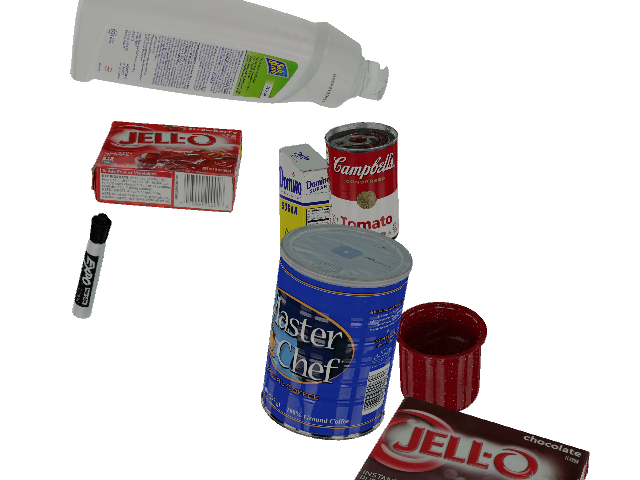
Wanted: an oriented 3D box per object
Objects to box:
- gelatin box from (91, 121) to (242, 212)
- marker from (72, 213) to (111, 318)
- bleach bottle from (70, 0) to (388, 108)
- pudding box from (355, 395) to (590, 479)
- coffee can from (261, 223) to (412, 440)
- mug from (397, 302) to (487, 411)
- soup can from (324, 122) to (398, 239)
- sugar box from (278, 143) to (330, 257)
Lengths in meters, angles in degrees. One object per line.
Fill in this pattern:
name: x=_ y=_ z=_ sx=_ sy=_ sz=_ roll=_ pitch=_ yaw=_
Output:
gelatin box: x=-0.097 y=-0.050 z=0.691 sx=0.089 sy=0.030 sz=0.073 roll=5 pitch=28 yaw=-2
marker: x=-0.222 y=0.025 z=1.037 sx=0.020 sy=0.121 sz=0.020 roll=14 pitch=33 yaw=-9
bleach bottle: x=-0.071 y=-0.151 z=0.868 sx=0.250 sy=0.068 sz=0.103 roll=12 pitch=-29 yaw=-10
pudding box: x=0.081 y=0.137 z=0.585 sx=0.114 sy=0.039 sz=0.089 roll=17 pitch=33 yaw=18
coffee can: x=0.011 y=0.071 z=0.844 sx=0.102 sy=0.140 sz=0.103 roll=7 pitch=23 yaw=-3
mug: x=0.129 y=0.116 z=1.094 sx=0.093 sy=0.081 sz=0.117 roll=19 pitch=39 yaw=31
soup can: x=0.040 y=-0.052 z=1.006 sx=0.068 sy=0.102 sz=0.068 roll=-3 pitch=27 yaw=1
sugar box: x=-0.018 y=-0.019 z=1.288 sx=0.048 sy=0.176 sz=0.093 roll=-11 pitch=25 yaw=-18
